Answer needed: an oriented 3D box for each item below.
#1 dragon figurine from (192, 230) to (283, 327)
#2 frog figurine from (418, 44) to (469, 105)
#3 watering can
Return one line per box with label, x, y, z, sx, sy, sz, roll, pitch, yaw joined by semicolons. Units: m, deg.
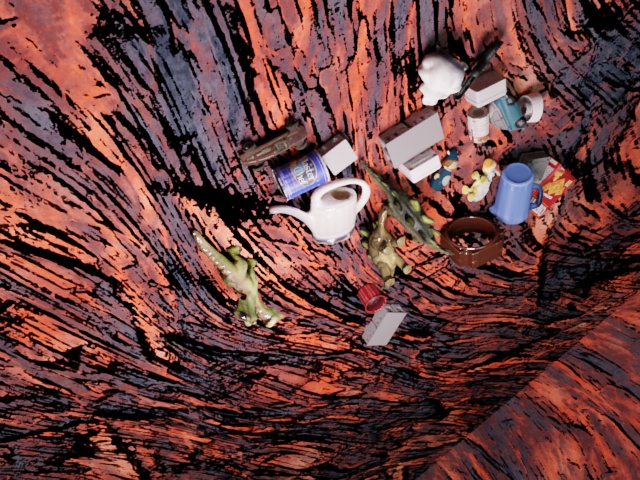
dragon figurine;-0.245;0.148;1.569;0.121;0.248;0.403;-37;137;10
frog figurine;0.339;-0.461;1.486;0.137;0.125;0.157;24;117;-19
watering can;0.005;-0.081;1.609;0.350;0.106;0.219;-20;134;-21
